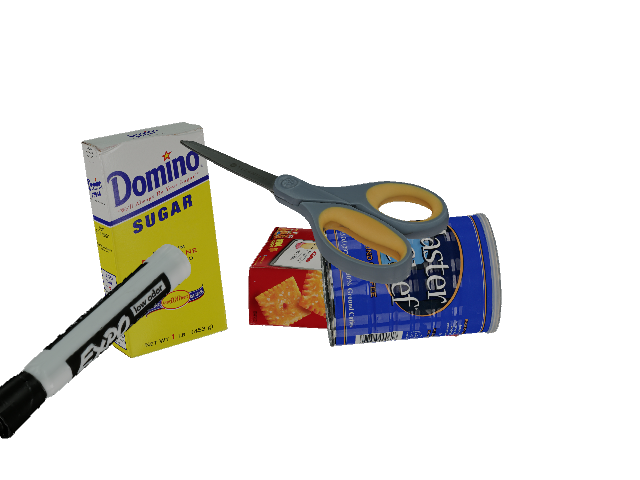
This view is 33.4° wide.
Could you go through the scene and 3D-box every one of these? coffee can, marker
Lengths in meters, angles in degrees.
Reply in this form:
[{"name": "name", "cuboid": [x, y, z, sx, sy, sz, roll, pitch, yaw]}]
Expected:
[{"name": "coffee can", "cuboid": [0.074, 0.034, 0.908, 0.140, 0.103, 0.103, -5, 0, -2]}, {"name": "marker", "cuboid": [-0.101, 0.042, 0.461, 0.020, 0.020, 0.121, 0, 33, 42]}]

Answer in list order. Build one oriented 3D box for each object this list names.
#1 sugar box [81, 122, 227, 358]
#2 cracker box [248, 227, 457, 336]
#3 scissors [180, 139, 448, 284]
[{"name": "sugar box", "cuboid": [-0.133, -0.002, 0.872, 0.093, 0.176, 0.048, -16, 21, -30]}, {"name": "cracker box", "cuboid": [0.042, 0.042, 1.131, 0.214, 0.072, 0.164, 3, 15, 6]}, {"name": "scissors", "cuboid": [0.000, -0.036, 0.688, 0.096, 0.016, 0.202, -24, 44, -27]}]
